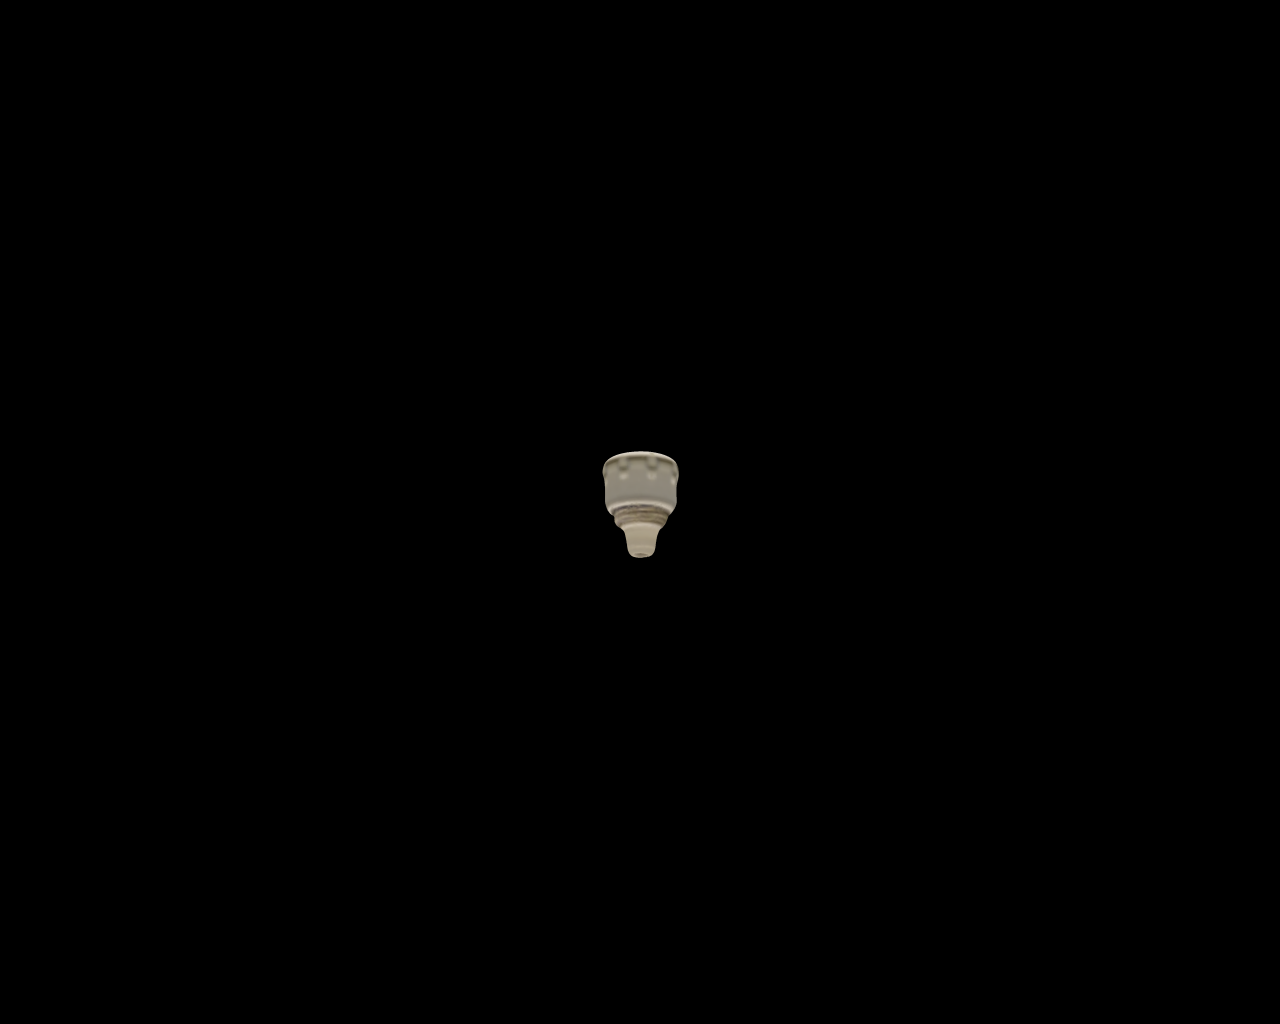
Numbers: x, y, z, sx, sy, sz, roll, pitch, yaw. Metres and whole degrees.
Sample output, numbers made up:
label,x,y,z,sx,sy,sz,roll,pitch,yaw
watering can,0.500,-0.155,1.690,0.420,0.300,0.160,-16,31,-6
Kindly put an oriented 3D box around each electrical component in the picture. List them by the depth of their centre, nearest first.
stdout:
label,x,y,z,sx,sy,sz,roll,pitch,yaw
electrical component,0.001,-0.003,0.650,0.048,0.062,0.048,0,-15,0
